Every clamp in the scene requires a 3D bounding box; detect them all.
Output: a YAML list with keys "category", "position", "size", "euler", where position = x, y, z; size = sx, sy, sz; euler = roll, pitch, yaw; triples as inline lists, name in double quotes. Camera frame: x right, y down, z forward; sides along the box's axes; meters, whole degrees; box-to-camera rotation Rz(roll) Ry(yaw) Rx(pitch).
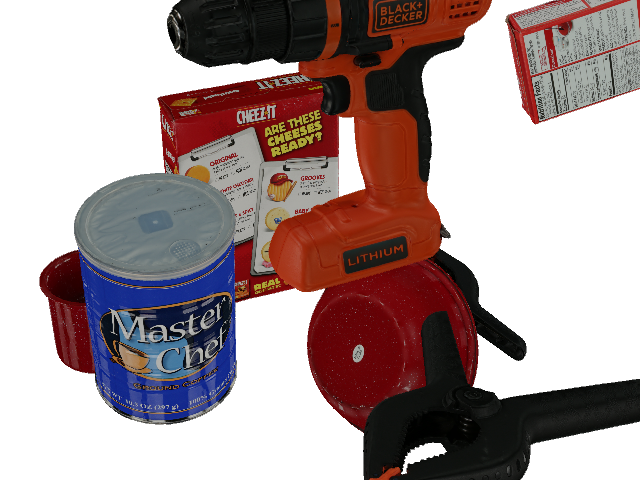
- category: "clamp"
  position: [0.146, 0.071, 1.129]
  size: [0.120, 0.171, 0.039]
  euler: [3, -43, -9]
- category: "clamp"
  position: [0.083, 0.101, 0.632]
  size: [0.165, 0.036, 0.209]
  euler: [20, 29, 39]

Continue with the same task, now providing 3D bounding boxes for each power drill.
- category: "power drill"
  position: [0.008, -0.066, 0.595]
  size: [0.184, 0.188, 0.057]
  euler: [-14, 36, -21]

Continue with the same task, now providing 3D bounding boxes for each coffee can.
- category: "coffee can"
  position: [-0.108, 0.040, 0.724]
  size: [0.103, 0.140, 0.103]
  euler: [2, 40, -2]

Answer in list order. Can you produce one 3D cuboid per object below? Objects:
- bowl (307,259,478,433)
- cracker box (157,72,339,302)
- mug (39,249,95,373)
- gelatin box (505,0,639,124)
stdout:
- category: "bowl"
  position: [0.044, 0.087, 0.863]
  size: [0.162, 0.162, 0.055]
  euler: [0, 1, 36]
- category: "cracker box"
  position: [-0.067, -0.048, 1.055]
  size: [0.164, 0.214, 0.072]
  euler: [-13, 33, -19]
- category: "mug"
  position: [-0.191, 0.069, 0.942]
  size: [0.093, 0.081, 0.117]
  euler: [-20, 37, -29]
- category: "gelatin box"
  position: [0.174, -0.127, 0.713]
  size: [0.089, 0.073, 0.030]
  euler: [-18, 37, 3]
